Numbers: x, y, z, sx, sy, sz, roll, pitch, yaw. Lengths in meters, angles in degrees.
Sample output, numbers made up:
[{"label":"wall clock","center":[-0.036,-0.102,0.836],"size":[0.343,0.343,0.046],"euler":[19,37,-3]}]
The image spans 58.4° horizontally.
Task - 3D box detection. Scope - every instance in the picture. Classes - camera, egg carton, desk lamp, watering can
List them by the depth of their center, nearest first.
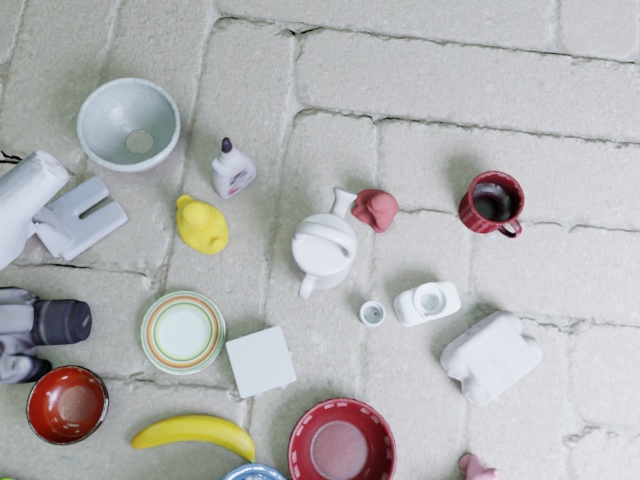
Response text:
[{"label":"desk lamp","center":[-0.422,-0.043,0.845],"size":[0.203,0.213,0.118],"euler":[-37,80,-11]},{"label":"camera","center":[-0.423,0.140,0.856],"size":[0.137,0.101,0.143],"euler":[-2,76,-4]},{"label":"watering can","center":[0.006,0.002,0.868],"size":[0.101,0.194,0.173],"euler":[0,75,-3]},{"label":"egg carton","center":[0.268,0.183,0.900],"size":[0.150,0.069,0.107],"euler":[-35,80,-11]}]

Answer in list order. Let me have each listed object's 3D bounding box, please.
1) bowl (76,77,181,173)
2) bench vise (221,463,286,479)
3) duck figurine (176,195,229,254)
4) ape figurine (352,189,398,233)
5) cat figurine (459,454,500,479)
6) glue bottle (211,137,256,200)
[{"label":"bowl","center":[-0.312,-0.181,0.959],"size":[0.167,0.075,0.167],"euler":[1,75,-3]},{"label":"bench vise","center":[-0.124,0.376,0.750],"size":[0.207,0.220,0.121],"euler":[-23,78,-9]},{"label":"duck figurine","center":[-0.193,-0.029,0.921],"size":[0.077,0.086,0.104],"euler":[-38,80,-11]},{"label":"ape figurine","center":[0.096,-0.054,0.941],"size":[0.076,0.092,0.078],"euler":[-14,77,-7]},{"label":"cat figurine","center":[0.218,0.379,0.822],"size":[0.067,0.118,0.128],"euler":[36,76,7]},{"label":"glue bottle","center":[-0.141,-0.120,0.902],"size":[0.078,0.173,0.037],"euler":[-42,81,-12]}]
